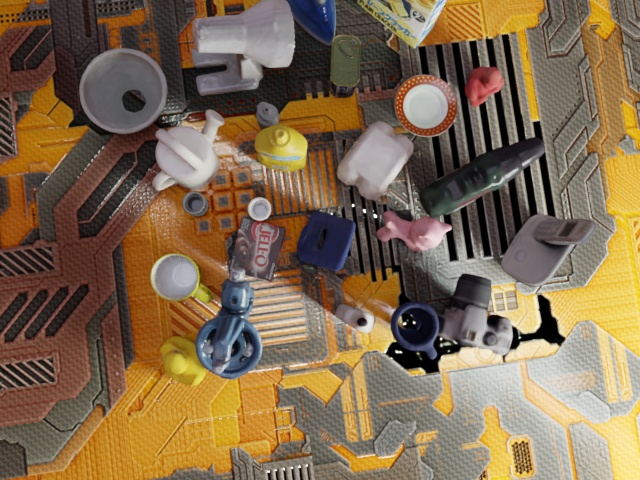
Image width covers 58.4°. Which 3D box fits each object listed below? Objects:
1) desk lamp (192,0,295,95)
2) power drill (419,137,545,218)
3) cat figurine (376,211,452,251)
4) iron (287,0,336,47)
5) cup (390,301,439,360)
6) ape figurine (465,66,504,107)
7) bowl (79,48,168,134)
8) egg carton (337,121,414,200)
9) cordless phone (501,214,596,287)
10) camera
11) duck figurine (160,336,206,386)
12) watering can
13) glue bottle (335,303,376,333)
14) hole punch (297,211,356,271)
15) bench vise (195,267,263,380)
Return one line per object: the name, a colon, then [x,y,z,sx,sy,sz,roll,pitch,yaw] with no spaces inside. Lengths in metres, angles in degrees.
desk lamp: [-0.148,-0.357,1.068,0.203,0.213,0.118,-11,86,-3]
power drill: [0.284,-0.111,1.073,0.229,0.208,0.075,-29,87,-4]
cat figurine: [0.181,-0.019,1.107,0.128,0.117,0.067,15,85,-1]
iron: [-0.029,-0.521,1.121,0.118,0.141,0.258,-26,87,-4]
cup: [0.183,0.173,1.105,0.092,0.095,0.118,-32,88,-4]
ape figurine: [0.334,-0.318,1.148,0.078,0.092,0.076,-3,86,-3]
bowl: [-0.375,-0.282,1.121,0.167,0.074,0.167,0,86,-3]
egg carton: [0.109,-0.159,1.138,0.107,0.069,0.150,36,85,0]
cordless phone: [0.434,0.018,1.082,0.094,0.185,0.148,32,85,0]
camera: [0.306,0.141,1.110,0.143,0.100,0.137,15,85,-1]
duck figurine: [-0.264,0.233,1.085,0.077,0.086,0.104,-38,88,-4]
watering can: [-0.247,-0.166,1.059,0.101,0.194,0.173,19,85,-1]
glue bottle: [0.070,0.148,1.062,0.078,0.173,0.037,23,85,0]
hole punch: [0.010,0.004,1.111,0.101,0.091,0.109,18,85,-1]
bench vise: [-0.173,0.157,1.027,0.121,0.219,0.207,-12,86,-3]
